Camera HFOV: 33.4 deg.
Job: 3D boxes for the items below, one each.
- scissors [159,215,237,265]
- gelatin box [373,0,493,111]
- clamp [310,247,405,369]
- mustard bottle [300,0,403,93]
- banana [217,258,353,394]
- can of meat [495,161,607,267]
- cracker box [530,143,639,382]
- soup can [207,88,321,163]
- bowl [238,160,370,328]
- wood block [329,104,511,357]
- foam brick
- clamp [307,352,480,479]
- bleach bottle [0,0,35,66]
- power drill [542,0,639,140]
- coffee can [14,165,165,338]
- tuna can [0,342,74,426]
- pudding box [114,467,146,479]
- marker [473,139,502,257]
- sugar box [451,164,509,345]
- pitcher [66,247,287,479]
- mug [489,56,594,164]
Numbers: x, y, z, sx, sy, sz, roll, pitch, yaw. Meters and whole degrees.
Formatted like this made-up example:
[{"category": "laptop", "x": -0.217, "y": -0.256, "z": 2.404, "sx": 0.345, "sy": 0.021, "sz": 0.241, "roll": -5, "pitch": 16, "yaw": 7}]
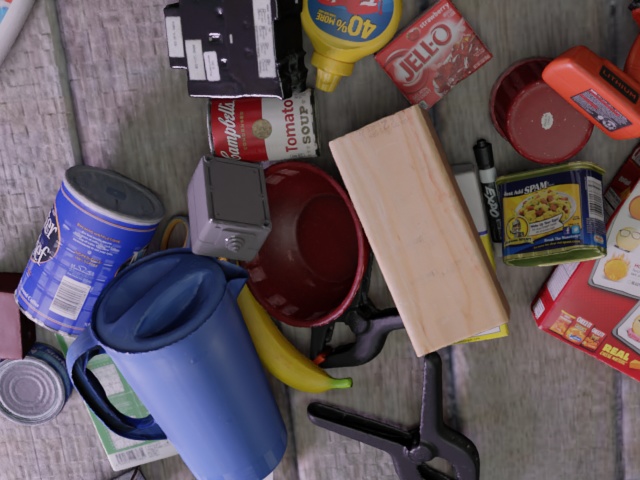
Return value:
[{"category": "scissors", "x": -0.131, "y": 0.076, "z": 1.089, "sx": 0.096, "sy": 0.016, "sz": 0.202, "roll": 8, "pitch": 102, "yaw": 25}, {"category": "gelatin box", "x": 0.106, "y": -0.175, "z": 1.009, "sx": 0.089, "sy": 0.030, "sz": 0.073, "roll": -38, "pitch": 103, "yaw": 14}, {"category": "clamp", "x": 0.053, "y": 0.079, "z": 1.072, "sx": 0.120, "sy": 0.039, "sz": 0.172, "roll": 41, "pitch": 125, "yaw": 15}, {"category": "mustard bottle", "x": 0.032, "y": -0.228, "z": 0.978, "sx": 0.096, "sy": 0.058, "sz": 0.192, "roll": 18, "pitch": 109, "yaw": 0}, {"category": "banana", "x": -0.051, "y": 0.089, "z": 1.093, "sx": 0.070, "sy": 0.037, "sz": 0.198, "roll": -42, "pitch": 89, "yaw": 18}, {"category": "can of meat", "x": 0.219, "y": -0.022, "z": 1.009, "sx": 0.102, "sy": 0.057, "sz": 0.084, "roll": -10, "pitch": 74, "yaw": 37}, {"category": "cracker box", "x": 0.333, "y": 0.026, "z": 1.048, "sx": 0.164, "sy": 0.072, "sz": 0.214, "roll": 28, "pitch": 107, "yaw": -8}, {"category": "soup can", "x": -0.052, "y": -0.108, "z": 1.019, "sx": 0.102, "sy": 0.068, "sz": 0.068, "roll": -5, "pitch": 109, "yaw": 3}, {"category": "bowl", "x": -0.007, "y": 0.001, "z": 1.034, "sx": 0.162, "sy": 0.055, "sz": 0.162, "roll": 8, "pitch": 103, "yaw": 38}, {"category": "wood block", "x": 0.093, "y": -0.010, "z": 0.974, "sx": 0.090, "sy": 0.090, "sz": 0.206, "roll": -23, "pitch": 89, "yaw": 10}, {"category": "foam brick", "x": -0.326, "y": 0.077, "z": 1.103, "sx": 0.051, "sy": 0.053, "sz": 0.078, "roll": 2, "pitch": 110, "yaw": 1}, {"category": "clamp", "x": 0.096, "y": 0.217, "z": 1.135, "sx": 0.165, "sy": 0.036, "sz": 0.210, "roll": -22, "pitch": 115, "yaw": 25}, {"category": "bleach bottle", "x": -0.335, "y": -0.209, "z": 1.000, "sx": 0.102, "sy": 0.068, "sz": 0.251, "roll": 33, "pitch": 105, "yaw": -9}, {"category": "power drill", "x": 0.275, "y": -0.198, "z": 0.938, "sx": 0.184, "sy": 0.057, "sz": 0.187, "roll": 38, "pitch": 75, "yaw": -9}, {"category": "coffee can", "x": -0.227, "y": 0.012, "z": 1.049, "sx": 0.102, "sy": 0.103, "sz": 0.140, "roll": 25, "pitch": 108, "yaw": -6}, {"category": "tuna can", "x": -0.308, "y": 0.154, "z": 1.138, "sx": 0.086, "sy": 0.033, "sz": 0.086, "roll": 1, "pitch": 109, "yaw": 3}, {"category": "pudding box", "x": -0.234, "y": 0.298, "z": 1.143, "sx": 0.090, "sy": 0.113, "sz": 0.039, "roll": -27, "pitch": 102, "yaw": 11}, {"category": "marker", "x": 0.171, "y": -0.042, "z": 1.058, "sx": 0.020, "sy": 0.020, "sz": 0.121, "roll": -13, "pitch": 108, "yaw": 7}, {"category": "sugar box", "x": 0.127, "y": 0.017, "z": 1.066, "sx": 0.093, "sy": 0.048, "sz": 0.176, "roll": -10, "pitch": 106, "yaw": 11}, {"category": "pitcher", "x": -0.125, "y": 0.139, "z": 1.039, "sx": 0.149, "sy": 0.144, "sz": 0.243, "roll": 4, "pitch": 135, "yaw": 27}, {"category": "mug", "x": 0.219, "y": -0.124, "z": 0.994, "sx": 0.117, "sy": 0.081, "sz": 0.093, "roll": -26, "pitch": 106, "yaw": 11}]
